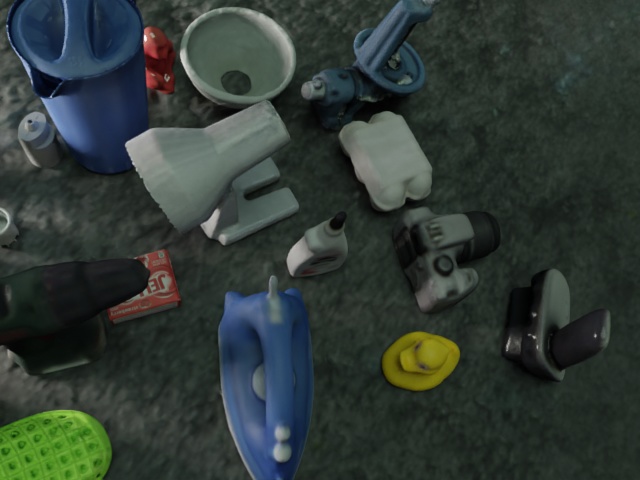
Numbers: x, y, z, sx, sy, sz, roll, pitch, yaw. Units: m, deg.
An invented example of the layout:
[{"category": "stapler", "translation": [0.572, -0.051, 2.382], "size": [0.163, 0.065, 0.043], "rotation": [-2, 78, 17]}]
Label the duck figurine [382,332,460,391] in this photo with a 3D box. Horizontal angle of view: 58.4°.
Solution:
[{"category": "duck figurine", "translation": [0.139, 0.152, 0.743], "size": [0.105, 0.086, 0.077], "rotation": [-9, 71, -15]}]

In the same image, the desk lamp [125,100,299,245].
[{"category": "desk lamp", "translation": [-0.121, -0.080, 0.706], "size": [0.203, 0.213, 0.118], "rotation": [-27, 76, -20]}]

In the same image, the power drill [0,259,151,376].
[{"category": "power drill", "translation": [-0.291, 0.084, 0.608], "size": [0.230, 0.208, 0.075], "rotation": [-13, 72, -16]}]

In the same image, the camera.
[{"category": "camera", "translation": [0.190, 0.013, 0.800], "size": [0.137, 0.100, 0.143], "rotation": [-13, 72, -16]}]

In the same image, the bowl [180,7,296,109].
[{"category": "bowl", "translation": [-0.121, -0.257, 0.851], "size": [0.167, 0.074, 0.167], "rotation": [4, 68, -11]}]

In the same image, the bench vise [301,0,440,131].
[{"category": "bench vise", "translation": [0.082, -0.247, 0.813], "size": [0.121, 0.219, 0.208], "rotation": [43, 67, 7]}]

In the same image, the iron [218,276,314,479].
[{"category": "iron", "translation": [-0.052, 0.171, 0.663], "size": [0.119, 0.141, 0.258], "rotation": [-3, 70, -13]}]

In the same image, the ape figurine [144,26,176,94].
[{"category": "ape figurine", "translation": [-0.237, -0.266, 0.820], "size": [0.076, 0.092, 0.078], "rotation": [31, 66, 1]}]

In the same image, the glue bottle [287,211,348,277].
[{"category": "glue bottle", "translation": [0.007, 0.003, 0.724], "size": [0.078, 0.173, 0.037], "rotation": [-14, 72, -17]}]

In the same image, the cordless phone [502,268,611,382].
[{"category": "cordless phone", "translation": [0.327, 0.101, 0.749], "size": [0.094, 0.185, 0.147], "rotation": [15, 67, -6]}]

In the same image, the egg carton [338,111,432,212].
[{"category": "egg carton", "translation": [0.098, -0.117, 0.847], "size": [0.107, 0.069, 0.150], "rotation": [-23, 75, -19]}]
